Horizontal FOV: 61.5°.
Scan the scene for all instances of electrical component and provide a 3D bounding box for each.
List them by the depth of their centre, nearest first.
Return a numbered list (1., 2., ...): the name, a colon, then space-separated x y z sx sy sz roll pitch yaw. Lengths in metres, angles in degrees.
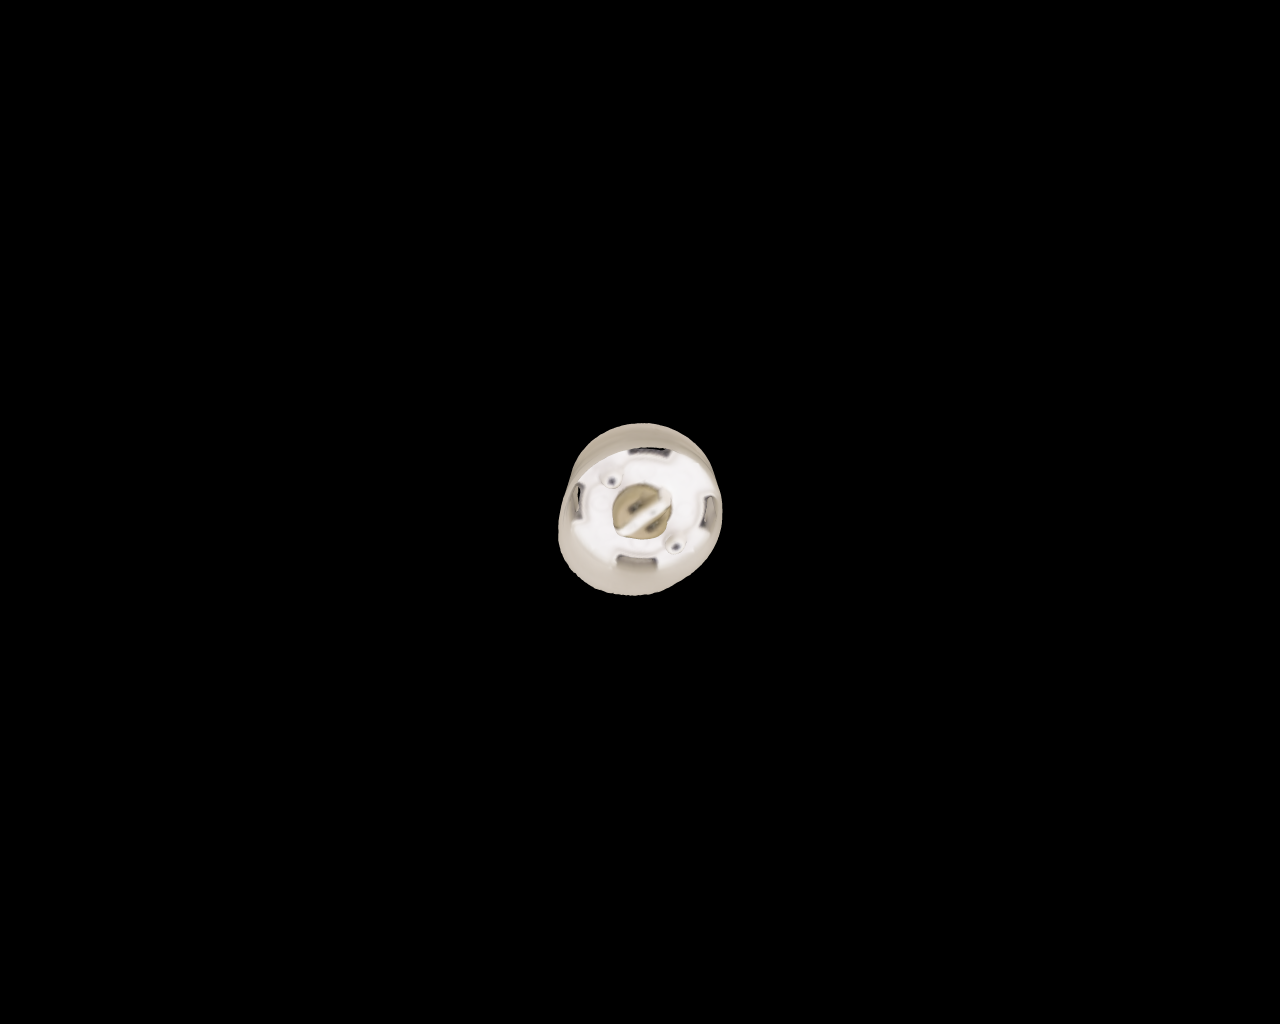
1. electrical component: 0.001 -0.003 0.650 0.099 0.099 0.064 0 32 0
